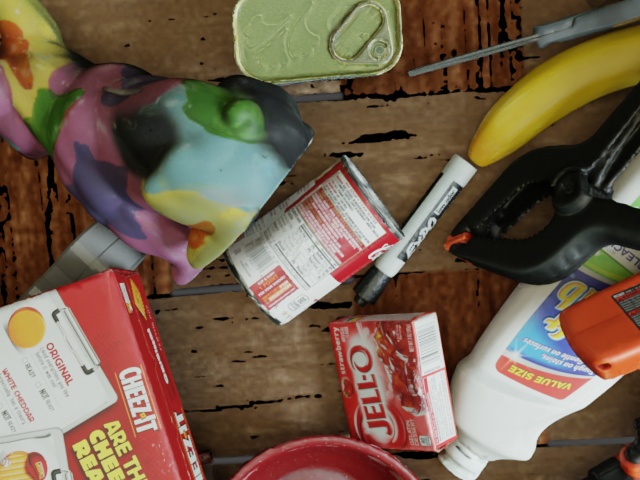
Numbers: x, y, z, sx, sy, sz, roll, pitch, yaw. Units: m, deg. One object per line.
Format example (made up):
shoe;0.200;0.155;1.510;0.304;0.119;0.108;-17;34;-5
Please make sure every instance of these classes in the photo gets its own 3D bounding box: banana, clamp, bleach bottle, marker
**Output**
banana;0.190;-0.100;0.696;0.198;0.037;0.069;-12;96;5
clamp;0.166;-0.020;0.648;0.036;0.164;0.210;28;135;-36
bleach bottle;0.172;0.060;0.703;0.102;0.068;0.251;37;99;0
marker;0.062;-0.005;0.722;0.020;0.020;0.121;37;97;-1

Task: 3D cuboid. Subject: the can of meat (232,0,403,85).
can of meat;0.000;-0.129;0.680;0.102;0.084;0.057;-4;95;4

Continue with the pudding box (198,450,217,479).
pudding box;-0.111;0.208;0.738;0.090;0.039;0.113;-7;97;-6

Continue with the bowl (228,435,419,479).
bowl;0.000;0.205;0.724;0.162;0.055;0.162;0;95;-4

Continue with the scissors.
scissors;0.164;-0.138;0.696;0.202;0.096;0.016;-11;96;35

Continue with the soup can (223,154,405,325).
soup can;-0.005;0.001;0.702;0.102;0.068;0.068;-36;93;6

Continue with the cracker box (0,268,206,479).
cracker box;-0.193;0.128;0.663;0.214;0.072;0.164;-19;87;5

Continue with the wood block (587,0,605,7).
wood block;0.240;-0.242;0.653;0.206;0.090;0.091;-33;93;5

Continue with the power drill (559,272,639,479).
power drill;0.202;0.109;0.666;0.184;0.057;0.187;-25;129;-5

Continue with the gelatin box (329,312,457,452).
gelatin box;0.048;0.094;0.709;0.073;0.030;0.089;-6;96;43
